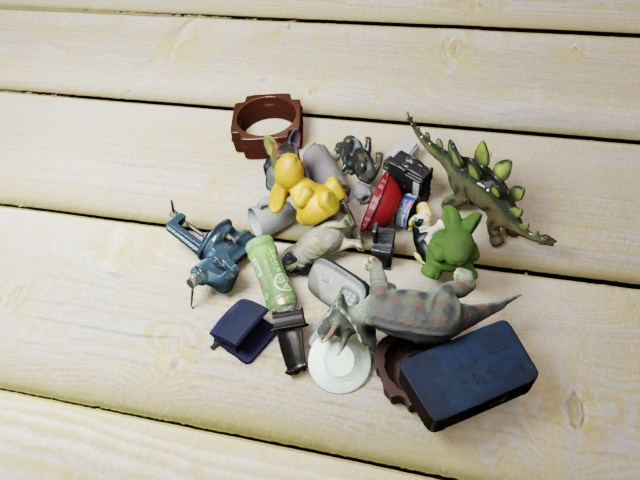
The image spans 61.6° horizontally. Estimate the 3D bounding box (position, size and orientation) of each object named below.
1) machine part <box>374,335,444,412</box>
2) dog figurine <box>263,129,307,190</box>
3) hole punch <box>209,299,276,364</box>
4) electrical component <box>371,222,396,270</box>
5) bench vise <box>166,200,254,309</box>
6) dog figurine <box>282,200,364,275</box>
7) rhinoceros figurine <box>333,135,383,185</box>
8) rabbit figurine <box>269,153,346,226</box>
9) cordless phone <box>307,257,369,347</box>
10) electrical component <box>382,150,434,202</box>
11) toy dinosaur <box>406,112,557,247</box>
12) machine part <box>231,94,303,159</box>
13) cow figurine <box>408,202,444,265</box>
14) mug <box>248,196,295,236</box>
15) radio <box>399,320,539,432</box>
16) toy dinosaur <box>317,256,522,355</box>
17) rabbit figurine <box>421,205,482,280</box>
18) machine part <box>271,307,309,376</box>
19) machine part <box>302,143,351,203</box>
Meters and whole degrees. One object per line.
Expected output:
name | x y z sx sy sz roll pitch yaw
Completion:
machine part | 0.196 0.257 1.082 0.179 0.056 0.179 -3 51 4
dog figurine | -0.093 -0.206 1.370 0.108 0.219 0.192 -10 52 -6
hole punch | -0.170 0.185 1.156 0.116 0.092 0.142 26 63 28
electrical component | 0.147 0.007 1.242 0.048 0.119 0.075 8 51 11
bench vise | -0.276 0.015 1.263 0.241 0.128 0.224 36 54 9
dog figurine | -0.004 -0.006 1.291 0.191 0.121 0.172 -22 16 10
rhinoceros figurine | 0.099 -0.218 1.428 0.073 0.112 0.190 -12 39 -20
rabbit figurine | -0.045 -0.123 1.248 0.162 0.173 0.122 -22 28 37
cordless phone | 0.012 0.145 1.181 0.147 0.088 0.184 32 80 23
electrical component | 0.219 -0.159 1.367 0.134 0.114 0.058 35 61 26
toy dinosaur | 0.367 -0.140 1.287 0.105 0.198 0.472 -34 58 -23
machine part | -0.149 -0.328 1.554 0.202 0.087 0.201 -2 52 2
cow figurine | 0.251 -0.007 1.267 0.098 0.068 0.167 -25 63 -4
mug | -0.118 -0.068 1.340 0.107 0.109 0.081 -20 43 -26
radio | 0.274 0.251 0.996 0.230 0.073 0.131 -21 54 -8
toy dinosaur | 0.185 0.141 1.030 0.405 0.131 0.192 2 45 12
rabbit figurine | 0.292 0.013 1.125 0.121 0.170 0.159 15 86 6
machine part | -0.058 0.212 1.127 0.084 0.039 0.139 -4 71 -12
machine part | 0.015 -0.174 1.423 0.079 0.079 0.243 -20 54 -10
